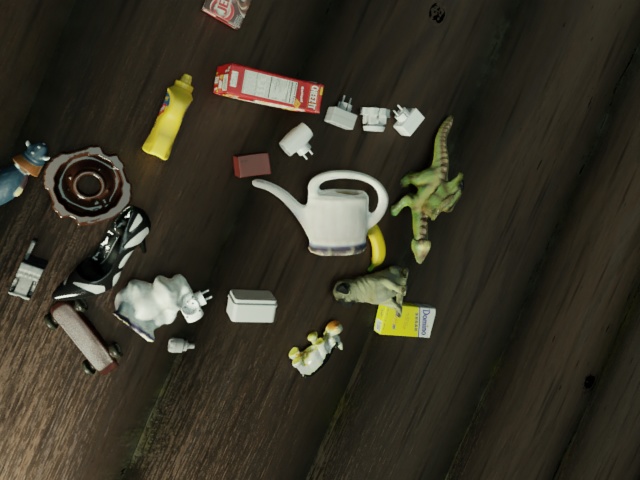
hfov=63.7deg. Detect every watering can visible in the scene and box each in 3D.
[{"bbox_3d":[0.004,-0.066,1.313,0.348,0.105,0.222,-2,103,-8],"label":"watering can"}]

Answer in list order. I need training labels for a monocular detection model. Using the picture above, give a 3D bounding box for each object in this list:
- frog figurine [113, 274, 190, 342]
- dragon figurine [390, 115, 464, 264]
[{"bbox_3d":[-0.385,0.136,1.189,0.137,0.121,0.162,41,68,-10],"label":"frog figurine"},{"bbox_3d":[0.312,-0.139,1.347,0.121,0.245,0.409,19,95,-20],"label":"dragon figurine"}]
